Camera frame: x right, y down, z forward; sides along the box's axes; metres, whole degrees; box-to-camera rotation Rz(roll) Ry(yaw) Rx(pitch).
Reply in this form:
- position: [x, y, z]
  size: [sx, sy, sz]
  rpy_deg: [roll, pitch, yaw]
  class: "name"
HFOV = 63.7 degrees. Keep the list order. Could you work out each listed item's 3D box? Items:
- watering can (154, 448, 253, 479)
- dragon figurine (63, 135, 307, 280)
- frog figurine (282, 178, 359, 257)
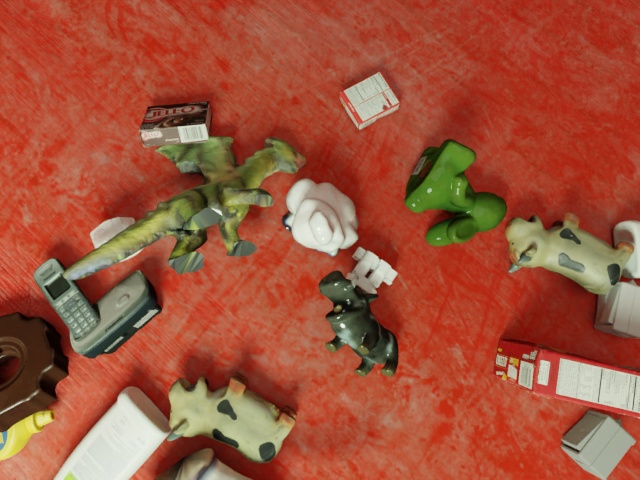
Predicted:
- position: [-0.121, 0.392, 0.738]
  size: [0.346, 0.105, 0.224]
  rpy_deg: [-39, 95, 10]
  class: "watering can"
- position: [-0.212, -0.082, 0.850]
  size: [0.411, 0.119, 0.248]
  rpy_deg: [-14, 50, -12]
  class: "dragon figurine"
- position: [0.003, -0.041, 0.824]
  size: [0.123, 0.158, 0.138]
  rpy_deg: [-36, 83, -9]
  class: "frog figurine"
